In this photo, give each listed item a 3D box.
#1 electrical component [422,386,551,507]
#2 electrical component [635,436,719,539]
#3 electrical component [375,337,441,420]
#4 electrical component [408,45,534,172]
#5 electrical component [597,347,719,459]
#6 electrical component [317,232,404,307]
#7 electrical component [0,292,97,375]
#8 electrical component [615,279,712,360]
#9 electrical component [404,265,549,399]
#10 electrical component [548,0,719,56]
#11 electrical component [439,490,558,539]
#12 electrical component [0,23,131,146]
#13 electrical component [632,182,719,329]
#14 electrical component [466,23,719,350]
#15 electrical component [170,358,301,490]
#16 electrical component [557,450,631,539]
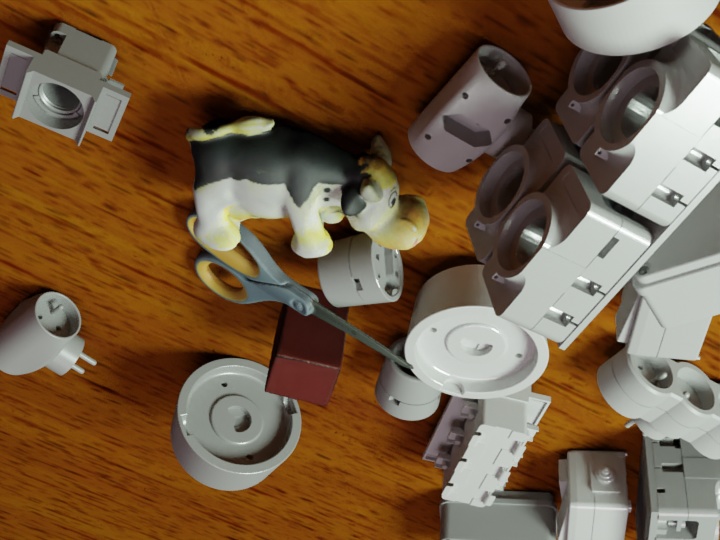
[{"bbox_3d":[0.107,0.149,0.933,0.079,0.063,0.121,13,136,-5],"label":"electrical component"},{"bbox_3d":[0.284,0.219,0.959,0.062,0.089,0.150,-1,135,10],"label":"electrical component"},{"bbox_3d":[0.043,0.088,0.888,0.055,0.055,0.047,10,133,-2],"label":"electrical component"},{"bbox_3d":[0.085,-0.095,0.698,0.079,0.043,0.077,27,133,-19],"label":"electrical component"},{"bbox_3d":[0.250,0.115,0.883,0.138,0.052,0.073,26,134,-17],"label":"electrical component"},{"bbox_3d":[0.000,0.000,0.803,0.047,0.055,0.055,-11,133,24],"label":"electrical component"},{"bbox_3d":[-0.262,0.063,0.915,0.079,0.044,0.077,38,129,-27],"label":"electrical component"},{"bbox_3d":[0.221,0.021,0.784,0.061,0.061,0.096,5,136,4],"label":"electrical component"},{"bbox_3d":[0.090,0.042,0.827,0.108,0.060,0.108,4,136,4],"label":"electrical component"},{"bbox_3d":[0.147,-0.166,0.579,0.099,0.099,0.064,-12,139,20],"label":"electrical component"},{"bbox_3d":[0.134,0.257,1.045,0.113,0.057,0.078,0,135,8],"label":"electrical component"},{"bbox_3d":[-0.190,-0.123,0.698,0.081,0.063,0.042,23,134,-15],"label":"electrical component"},{"bbox_3d":[0.232,-0.030,0.697,0.109,0.108,0.056,-19,132,26],"label":"electrical component"},{"bbox_3d":[0.141,-0.060,0.635,0.060,0.105,0.186,24,120,-23],"label":"electrical component"},{"bbox_3d":[-0.111,0.137,0.927,0.108,0.108,0.060,20,141,-11],"label":"electrical component"},{"bbox_3d":[0.211,0.207,0.978,0.061,0.061,0.096,1,136,8],"label":"electrical component"}]
